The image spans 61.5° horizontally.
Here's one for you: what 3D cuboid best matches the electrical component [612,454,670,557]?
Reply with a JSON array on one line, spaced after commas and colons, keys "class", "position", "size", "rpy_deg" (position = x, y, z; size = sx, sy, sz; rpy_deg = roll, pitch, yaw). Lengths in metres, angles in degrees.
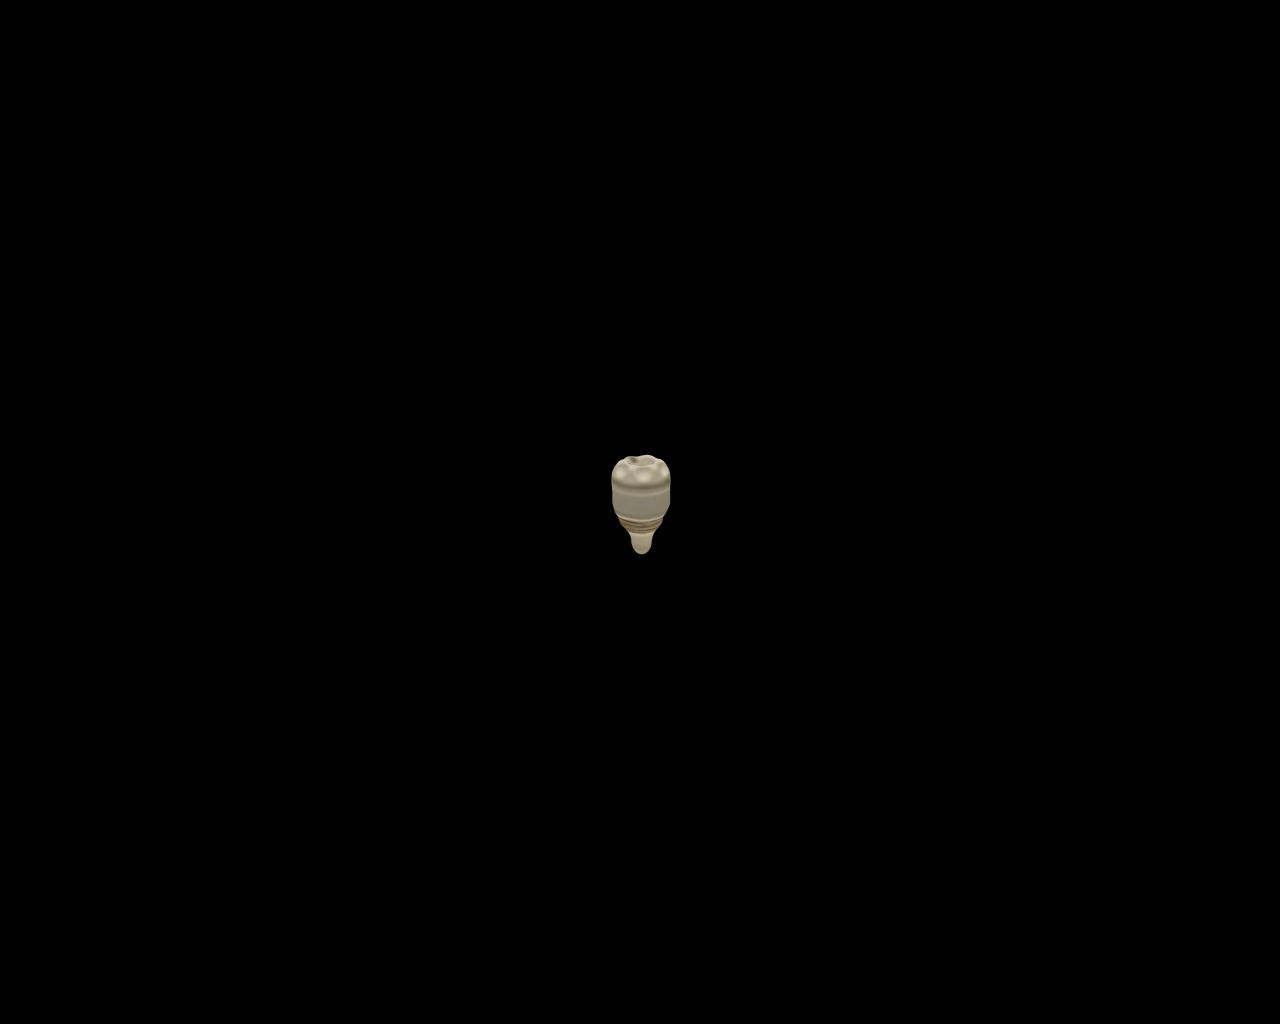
[{"class": "electrical component", "position": [0.001, -0.003, 0.650], "size": [0.035, 0.061, 0.035], "rpy_deg": [0, 22, 0]}]
